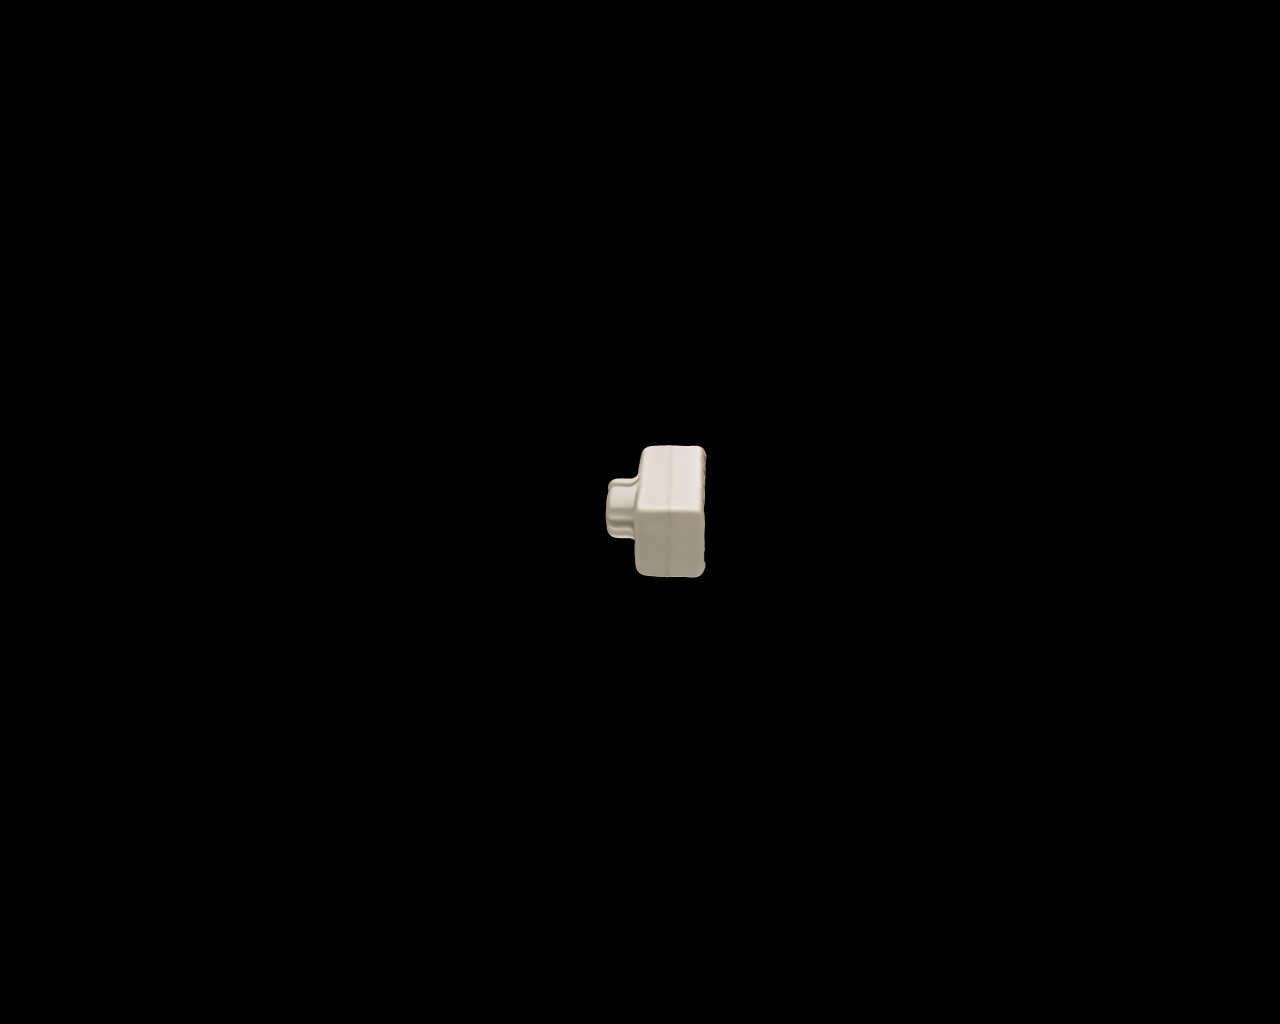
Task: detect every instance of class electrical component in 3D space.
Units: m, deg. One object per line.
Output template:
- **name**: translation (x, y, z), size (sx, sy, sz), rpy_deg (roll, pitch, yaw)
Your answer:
- **electrical component**: translation (0.001, -0.003, 0.650), size (0.076, 0.047, 0.083), rpy_deg (2, 31, 3)
